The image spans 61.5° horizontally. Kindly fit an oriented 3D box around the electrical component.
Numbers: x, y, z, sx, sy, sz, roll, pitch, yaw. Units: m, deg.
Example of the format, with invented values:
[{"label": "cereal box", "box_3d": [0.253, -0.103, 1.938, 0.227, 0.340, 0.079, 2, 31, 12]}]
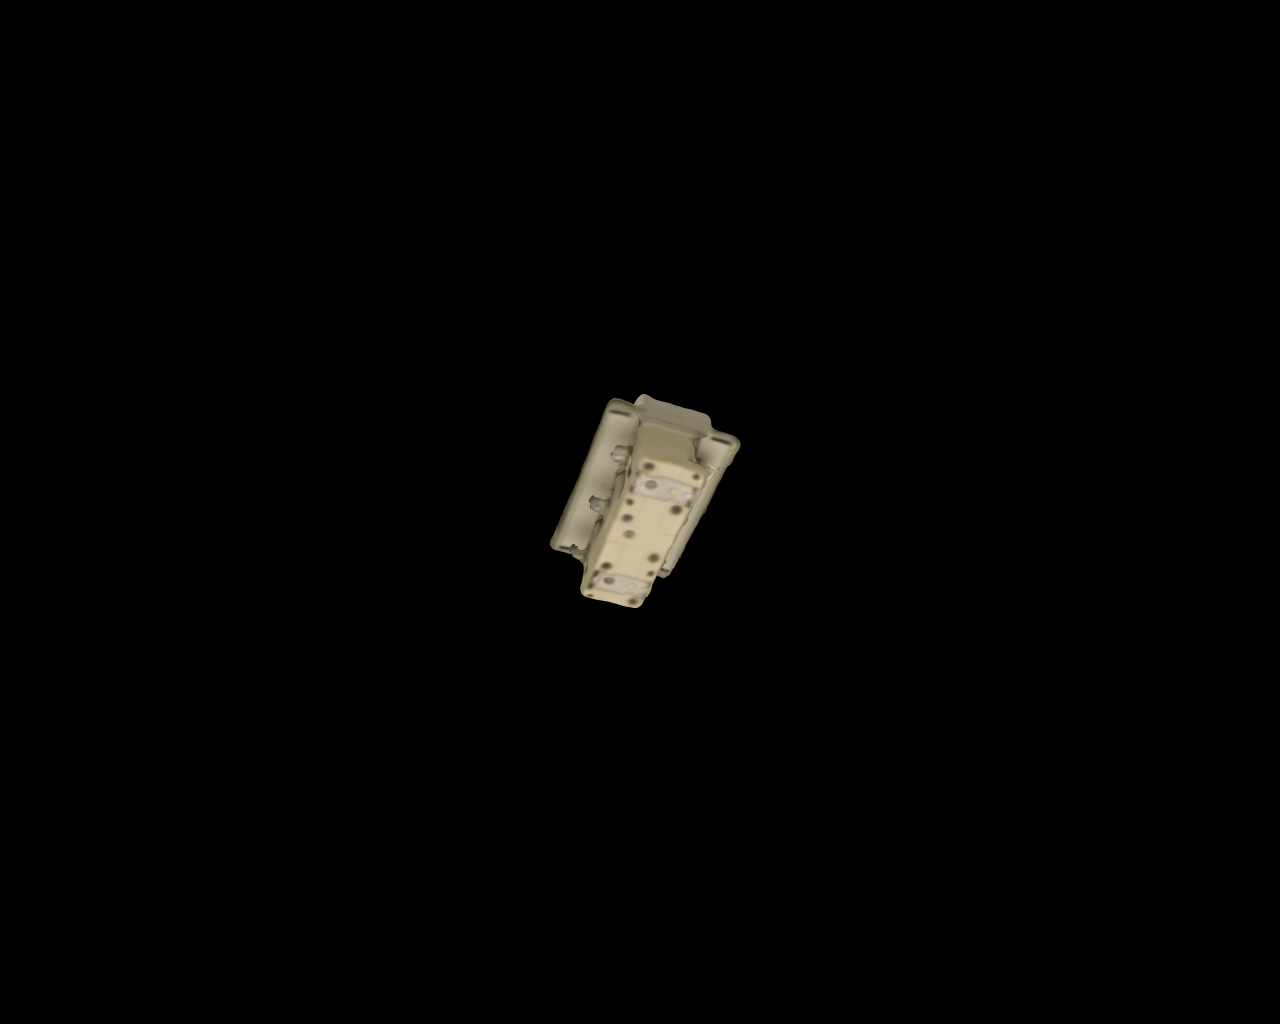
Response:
[{"label": "electrical component", "box_3d": [0.001, -0.003, 0.650, 0.079, 0.121, 0.063, 16, 40, -13]}]
